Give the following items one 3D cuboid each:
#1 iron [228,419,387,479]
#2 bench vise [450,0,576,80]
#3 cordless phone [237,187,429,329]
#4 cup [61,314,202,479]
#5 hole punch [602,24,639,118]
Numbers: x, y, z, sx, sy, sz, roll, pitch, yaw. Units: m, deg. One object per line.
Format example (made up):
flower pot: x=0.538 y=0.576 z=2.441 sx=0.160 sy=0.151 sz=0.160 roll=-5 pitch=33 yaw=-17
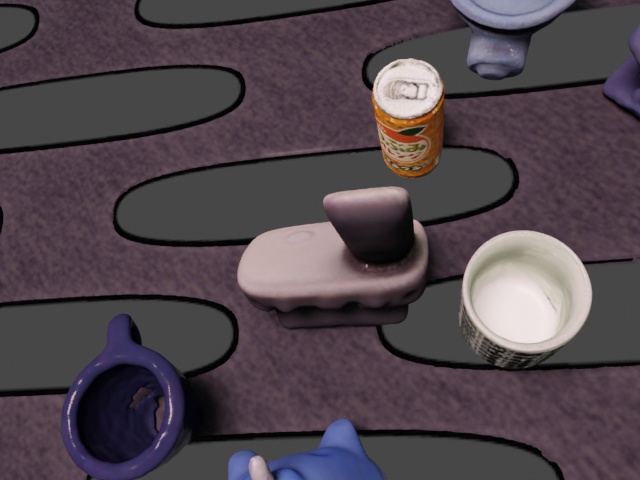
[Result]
iron: x=0.007 y=0.247 z=0.344 sx=0.118 sy=0.142 sz=0.258 roll=-20 pitch=68 yaw=3
bench vise: x=0.154 y=-0.270 z=0.459 sx=0.121 sy=0.220 sz=0.207 roll=-5 pitch=70 yaw=9
cordless phone: x=0.004 y=0.001 z=0.409 sx=0.147 sy=0.185 sz=0.094 roll=-8 pitch=69 yaw=8
cup: x=-0.133 y=0.121 z=0.440 sx=0.091 sy=0.095 sz=0.117 roll=-15 pitch=68 yaw=5
hole punch: x=0.305 y=-0.145 z=0.456 sx=0.109 sy=0.091 sz=0.101 roll=-41 pitch=69 yaw=-5
